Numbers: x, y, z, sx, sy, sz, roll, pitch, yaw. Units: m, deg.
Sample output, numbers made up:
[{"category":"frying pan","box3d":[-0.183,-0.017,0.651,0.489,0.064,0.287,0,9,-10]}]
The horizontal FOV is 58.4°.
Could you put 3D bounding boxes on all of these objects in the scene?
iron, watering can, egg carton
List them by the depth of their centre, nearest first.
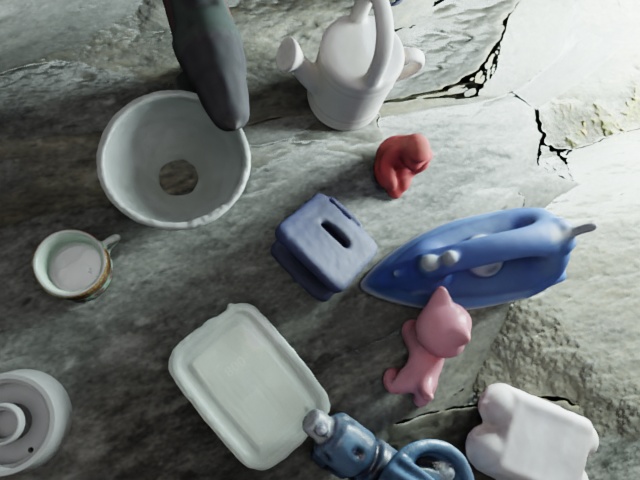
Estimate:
[{"category":"egg carton","box3d":[0.246,0.238,0.667,0.150,0.069,0.107,22,74,-4]},{"category":"iron","box3d":[0.183,0.021,0.669,0.258,0.141,0.118,-12,79,-12]},{"category":"watering can","box3d":[0.040,-0.210,0.670,0.173,0.194,0.101,-28,83,-15]}]

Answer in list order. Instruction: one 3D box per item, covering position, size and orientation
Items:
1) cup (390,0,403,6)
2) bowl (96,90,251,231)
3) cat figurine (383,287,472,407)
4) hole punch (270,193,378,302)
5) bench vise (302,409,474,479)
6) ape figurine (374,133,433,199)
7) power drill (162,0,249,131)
[{"category":"cup","box3d":[0.097,-0.349,0.765,0.092,0.095,0.118,25,74,-3]},{"category":"bowl","box3d":[-0.166,-0.084,0.667,0.167,0.074,0.167,2,77,-9]},{"category":"cat figurine","box3d":[0.130,0.123,0.648,0.067,0.117,0.128,21,74,-4]},{"category":"hole punch","box3d":[0.006,0.002,0.669,0.108,0.091,0.101,43,74,2]},{"category":"bench vise","box3d":[0.074,0.248,0.556,0.207,0.219,0.121,18,75,-5]},{"category":"ape figurine","box3d":[0.108,-0.102,0.710,0.078,0.092,0.076,-14,80,-12]},{"category":"power drill","box3d":[-0.123,-0.190,0.630,0.076,0.208,0.229,-16,80,-13]}]
